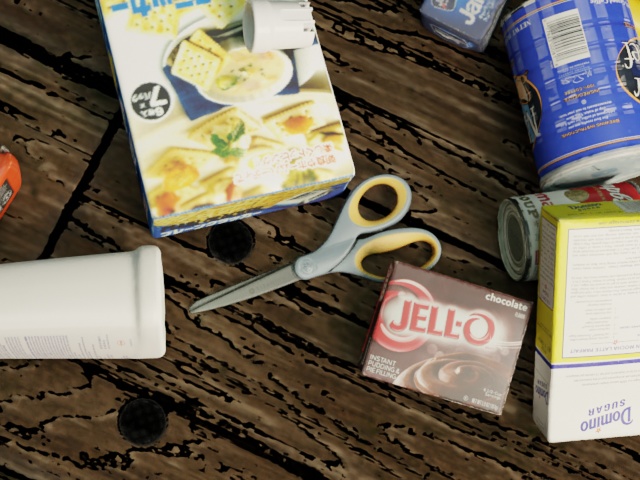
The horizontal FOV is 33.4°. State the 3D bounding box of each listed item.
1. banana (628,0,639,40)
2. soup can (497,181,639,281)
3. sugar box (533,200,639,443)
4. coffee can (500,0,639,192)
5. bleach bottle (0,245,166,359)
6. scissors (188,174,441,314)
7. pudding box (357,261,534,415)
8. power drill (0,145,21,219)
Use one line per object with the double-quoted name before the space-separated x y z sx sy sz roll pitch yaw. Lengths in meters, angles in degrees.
"banana" 0.226 -0.236 0.902 0.069 0.037 0.198 -30 82 -11
"soup can" 0.197 -0.007 0.834 0.102 0.068 0.068 -8 79 -8
"sugar box" 0.210 0.061 0.796 0.093 0.048 0.176 -3 110 -7
"coffee can" 0.208 -0.118 0.841 0.102 0.103 0.140 -10 79 -8
"bleach bottle" -0.238 0.052 0.759 0.250 0.103 0.068 -2 66 -7
"scissors" -0.005 0.001 0.834 0.201 0.016 0.096 -5 89 -6
"pudding box" 0.095 0.073 0.814 0.113 0.039 0.090 17 89 -3
"power drill" -0.335 -0.045 0.792 0.187 0.057 0.184 29 76 1
